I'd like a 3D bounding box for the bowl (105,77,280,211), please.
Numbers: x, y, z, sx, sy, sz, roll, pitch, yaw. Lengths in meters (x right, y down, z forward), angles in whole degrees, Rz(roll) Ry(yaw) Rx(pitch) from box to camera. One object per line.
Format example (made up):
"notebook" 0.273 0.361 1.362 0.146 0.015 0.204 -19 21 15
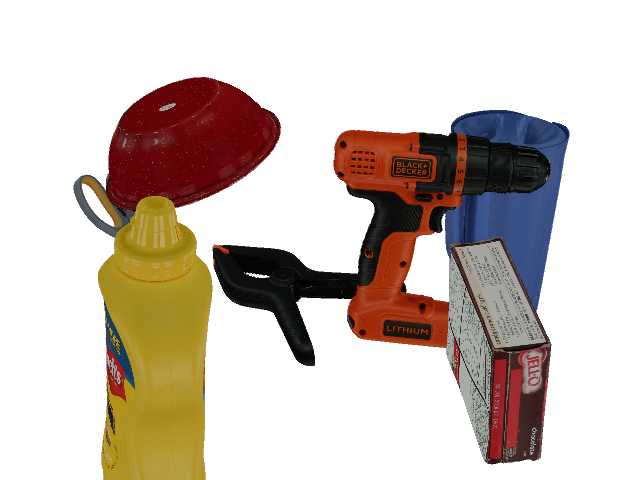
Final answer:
"bowl" -0.118 -0.092 0.903 0.162 0.055 0.162 -16 32 10

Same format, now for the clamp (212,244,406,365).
"clamp" -0.038 0.055 1.109 0.210 0.036 0.164 19 35 27

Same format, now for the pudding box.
"pudding box" 0.107 0.065 0.653 0.039 0.090 0.113 -6 34 -6

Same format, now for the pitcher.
"pitcher" 0.206 -0.021 1.253 0.149 0.243 0.145 -1 25 -4

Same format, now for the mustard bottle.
"mustard bottle" -0.089 0.061 0.575 0.058 0.192 0.096 -4 35 -16

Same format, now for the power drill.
"power drill" 0.098 -0.003 0.930 0.184 0.188 0.057 6 17 3

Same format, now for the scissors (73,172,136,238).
"scissors" -0.196 0.001 1.187 0.016 0.201 0.096 -27 20 35
